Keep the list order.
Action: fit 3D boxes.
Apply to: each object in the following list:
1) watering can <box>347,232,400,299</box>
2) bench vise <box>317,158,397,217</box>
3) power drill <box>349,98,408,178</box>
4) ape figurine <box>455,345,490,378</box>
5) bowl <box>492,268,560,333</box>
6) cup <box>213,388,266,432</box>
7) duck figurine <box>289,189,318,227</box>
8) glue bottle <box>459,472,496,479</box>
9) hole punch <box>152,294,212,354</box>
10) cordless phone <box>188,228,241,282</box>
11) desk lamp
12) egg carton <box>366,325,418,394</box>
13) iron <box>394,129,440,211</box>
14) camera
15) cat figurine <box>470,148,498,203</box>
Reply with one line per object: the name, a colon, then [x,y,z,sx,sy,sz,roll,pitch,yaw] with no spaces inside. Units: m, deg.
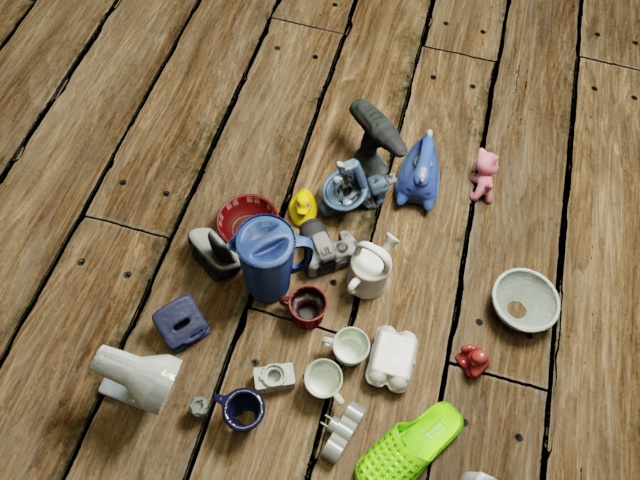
watering can: [0.124,0.054,1.373,0.101,0.194,0.173,16,63,6]
bench vise: [0.093,-0.156,1.467,0.208,0.220,0.121,-33,68,-18]
power drill: [0.151,-0.258,1.531,0.076,0.208,0.229,-26,66,-15]
ape figurine: [0.361,0.278,1.327,0.076,0.092,0.078,10,62,2]
bowl: [0.495,0.158,1.408,0.167,0.075,0.167,1,62,-2]
cup: [-0.175,0.372,1.245,0.117,0.095,0.092,20,63,8]
duck figurine: [-0.043,-0.096,1.503,0.077,0.086,0.104,5,62,0]
glue bottle: [0.336,0.501,1.163,0.078,0.173,0.037,33,65,14]
hole punch: [-0.320,0.195,1.332,0.109,0.091,0.101,-32,68,-18]
cordless phone: [-0.258,0.006,1.382,0.147,0.185,0.094,41,68,17]
desk lamp: [-0.385,0.293,1.207,0.203,0.213,0.118,17,63,6]
egg carton: [0.168,0.276,1.330,0.107,0.069,0.150,14,62,4]
iron: [0.279,-0.213,1.552,0.118,0.141,0.258,12,62,3]
camera: [0.013,0.005,1.445,0.143,0.101,0.136,-19,65,-13]
cat figurine: [0.454,-0.182,1.560,0.067,0.118,0.128,5,62,0]
